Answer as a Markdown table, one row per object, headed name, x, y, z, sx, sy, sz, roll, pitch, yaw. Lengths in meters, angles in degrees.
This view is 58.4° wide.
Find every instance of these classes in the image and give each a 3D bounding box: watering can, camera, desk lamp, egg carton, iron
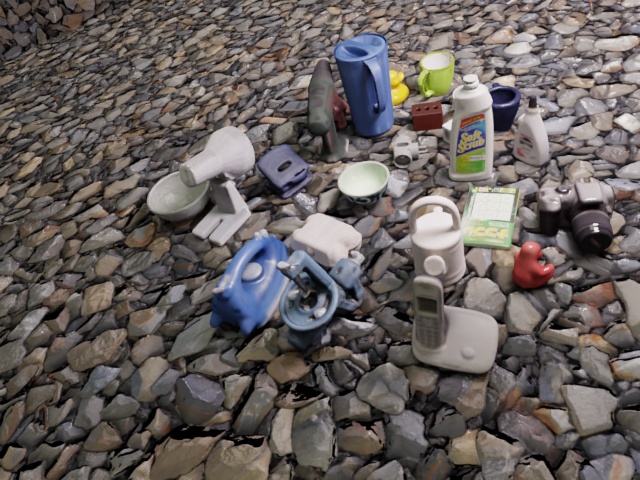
| name | x | y | z | sx | sy | sz | roll | pitch | yaw |
| --- | --- | --- | --- | --- | --- | --- | --- | --- | --- |
| watering can | 0.223 | -0.001 | 1.088 | 0.101 | 0.194 | 0.172 | -18 | 44 | 1 |
| camera | 0.503 | -0.048 | 1.111 | 0.143 | 0.101 | 0.137 | -4 | 46 | 14 |
| desk lamp | -0.236 | -0.132 | 1.349 | 0.117 | 0.214 | 0.203 | 17 | 54 | 31 |
| egg carton | 0.011 | 0.004 | 1.239 | 0.149 | 0.069 | 0.107 | 23 | 57 | 34 |
| iron | -0.140 | 0.062 | 1.179 | 0.118 | 0.142 | 0.258 | 8 | 50 | 25 |

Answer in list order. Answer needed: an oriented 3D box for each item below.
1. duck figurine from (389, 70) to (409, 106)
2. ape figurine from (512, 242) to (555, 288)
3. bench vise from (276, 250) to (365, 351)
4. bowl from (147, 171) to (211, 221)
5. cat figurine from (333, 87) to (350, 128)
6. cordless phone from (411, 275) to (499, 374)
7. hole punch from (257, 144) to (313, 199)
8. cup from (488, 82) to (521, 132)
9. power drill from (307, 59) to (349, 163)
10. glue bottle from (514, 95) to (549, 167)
| name | x | y | z | sx | sy | sz | roll | pitch | yaw |
| --- | --- | --- | --- | --- | --- | --- | --- | --- | --- |
| duck figurine | 0.196 | -0.427 | 1.594 | 0.105 | 0.086 | 0.077 | -32 | 46 | -14 |
| ape figurine | 0.392 | 0.040 | 1.066 | 0.076 | 0.092 | 0.077 | -27 | 45 | -9 |
| bench vise | -0.009 | 0.075 | 1.068 | 0.121 | 0.220 | 0.208 | 12 | 52 | 28 |
| bowl | -0.347 | -0.101 | 1.454 | 0.167 | 0.075 | 0.167 | -9 | 45 | 9 |
| cat figurine | 0.037 | -0.368 | 1.563 | 0.067 | 0.118 | 0.128 | -3 | 46 | 15 |
| cordless phone | 0.222 | 0.136 | 0.959 | 0.147 | 0.185 | 0.094 | 5 | 49 | 22 |
| hole punch | -0.087 | -0.174 | 1.431 | 0.109 | 0.091 | 0.100 | -39 | 48 | -20 |
| cup | 0.441 | -0.324 | 1.407 | 0.091 | 0.095 | 0.117 | -10 | 45 | 9 |
| power drill | 0.016 | -0.314 | 1.451 | 0.075 | 0.209 | 0.229 | -6 | 45 | 13 |
| glue bottle | 0.467 | -0.246 | 1.265 | 0.037 | 0.173 | 0.077 | -40 | 48 | -21 |
